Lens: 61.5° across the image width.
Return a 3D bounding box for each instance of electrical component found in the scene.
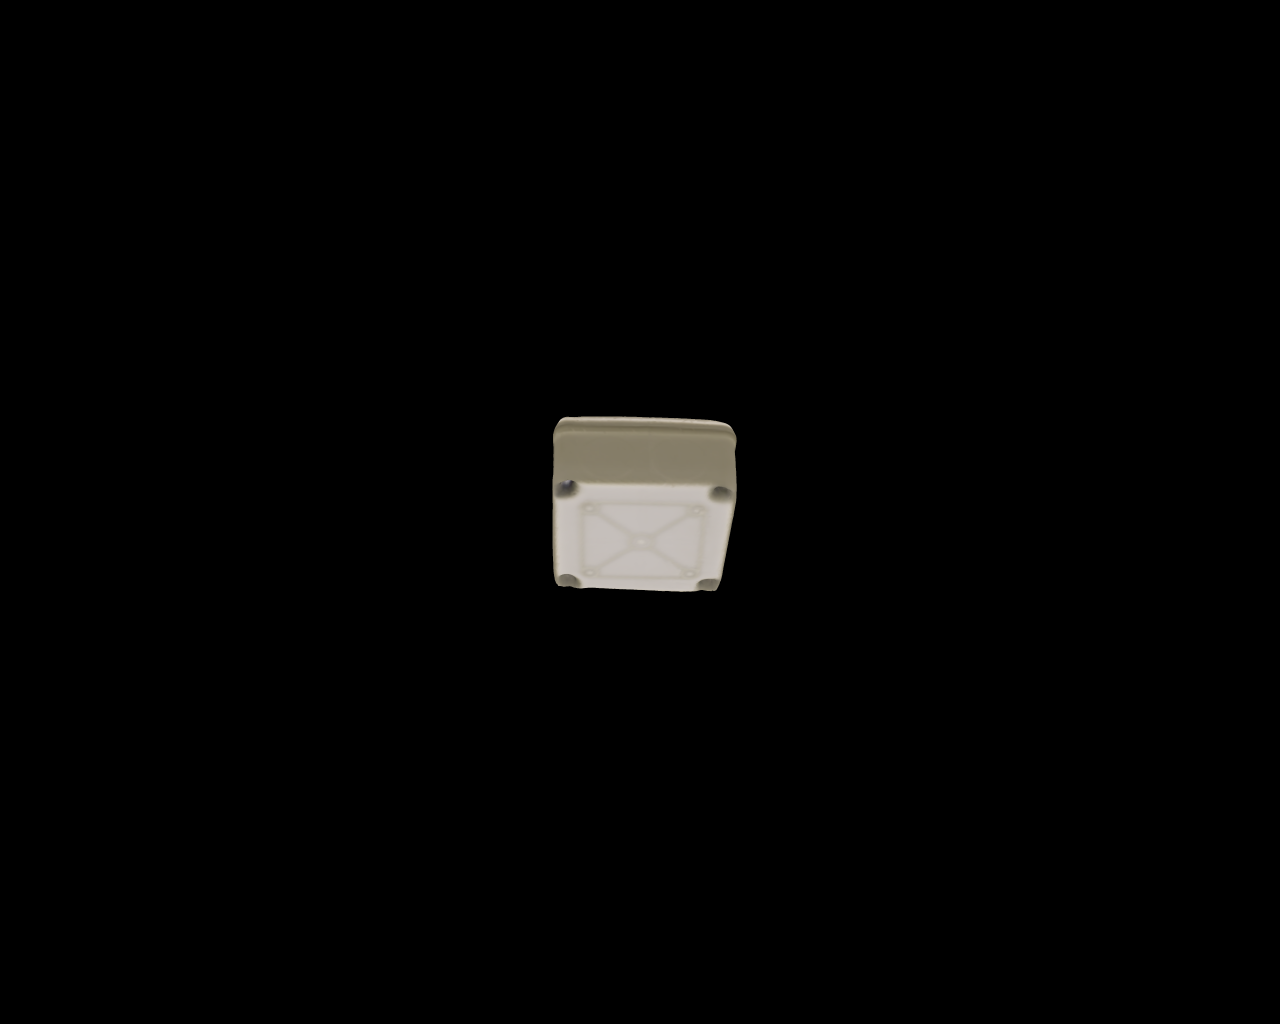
[{"bbox_3d":[0.001,-0.003,0.650,0.109,0.056,0.108,2,-40,-2],"label":"electrical component"}]
